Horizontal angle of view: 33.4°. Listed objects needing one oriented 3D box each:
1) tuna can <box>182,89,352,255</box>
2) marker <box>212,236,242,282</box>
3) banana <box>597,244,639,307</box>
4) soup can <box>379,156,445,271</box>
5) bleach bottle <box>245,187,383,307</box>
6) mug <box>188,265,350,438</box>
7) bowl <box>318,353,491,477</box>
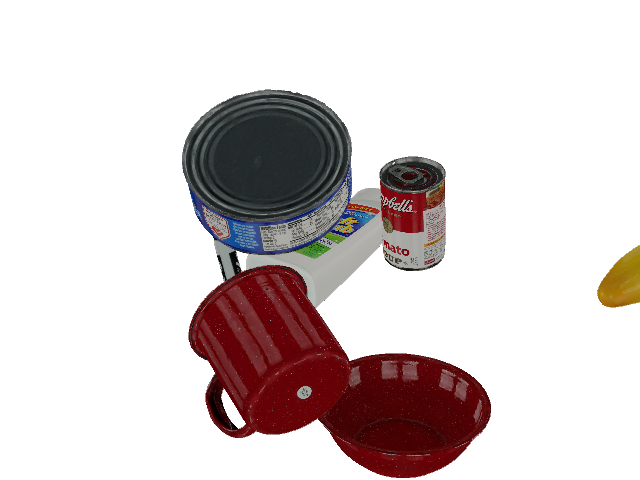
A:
[{"bbox_3d":[-0.026,-0.035,0.548,0.086,0.086,0.034,0,-36,4],"label":"tuna can"},{"bbox_3d":[-0.080,0.027,0.954,0.020,0.121,0.020,-13,16,3],"label":"marker"},{"bbox_3d":[0.280,0.013,0.721,0.198,0.037,0.069,-2,34,0],"label":"banana"},{"bbox_3d":[0.097,-0.028,1.119,0.068,0.102,0.068,-3,35,2],"label":"soup can"},{"bbox_3d":[0.019,-0.005,1.323,0.103,0.068,0.250,16,36,28],"label":"bleach bottle"},{"bbox_3d":[-0.039,0.086,0.734,0.093,0.117,0.082,19,27,-47],"label":"mug"},{"bbox_3d":[0.074,0.168,0.983,0.162,0.055,0.162,0,26,0],"label":"bowl"}]
